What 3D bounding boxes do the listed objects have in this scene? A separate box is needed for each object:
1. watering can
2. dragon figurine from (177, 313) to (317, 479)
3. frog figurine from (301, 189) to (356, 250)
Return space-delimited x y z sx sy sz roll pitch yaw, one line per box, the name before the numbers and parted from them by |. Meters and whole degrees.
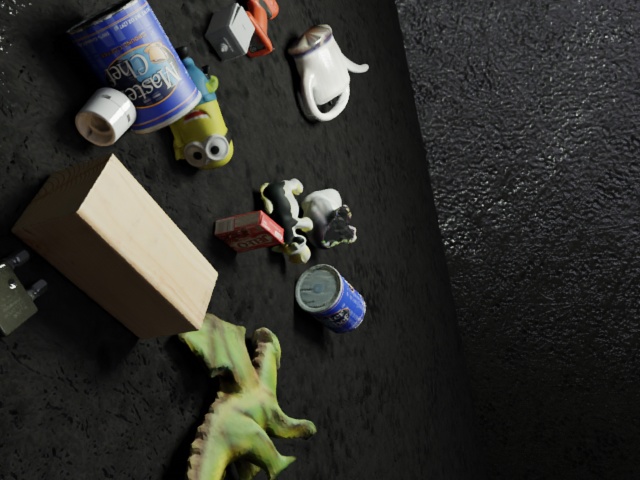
watering can | 0.027 -0.459 1.353 0.355 0.104 0.220 -58 134 -41
dragon figurine | -0.135 0.221 0.697 0.244 0.121 0.411 63 19 7
frog figurine | 0.004 -0.059 1.167 0.135 0.122 0.162 43 4 -43
